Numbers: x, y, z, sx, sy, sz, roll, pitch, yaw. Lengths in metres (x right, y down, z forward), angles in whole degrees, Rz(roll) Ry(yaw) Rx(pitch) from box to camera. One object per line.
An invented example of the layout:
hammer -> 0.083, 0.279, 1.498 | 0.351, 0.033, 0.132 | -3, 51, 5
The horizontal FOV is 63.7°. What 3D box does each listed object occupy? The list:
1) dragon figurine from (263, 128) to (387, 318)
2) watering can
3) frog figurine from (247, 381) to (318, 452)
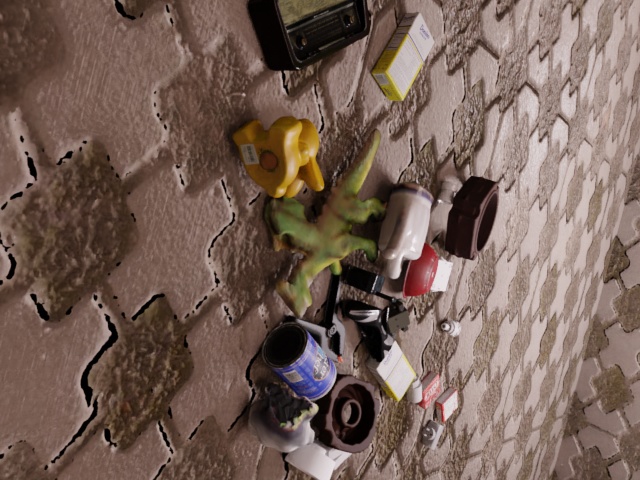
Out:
dragon figurine -> 0.003, -0.051, 1.022 | 0.242, 0.122, 0.412 | 13, 83, -39
watering can -> 0.186, -0.027, 1.149 | 0.345, 0.104, 0.226 | 45, 59, -76
frog figurine -> -0.081, 0.383, 1.042 | 0.137, 0.126, 0.156 | 11, 127, -8
